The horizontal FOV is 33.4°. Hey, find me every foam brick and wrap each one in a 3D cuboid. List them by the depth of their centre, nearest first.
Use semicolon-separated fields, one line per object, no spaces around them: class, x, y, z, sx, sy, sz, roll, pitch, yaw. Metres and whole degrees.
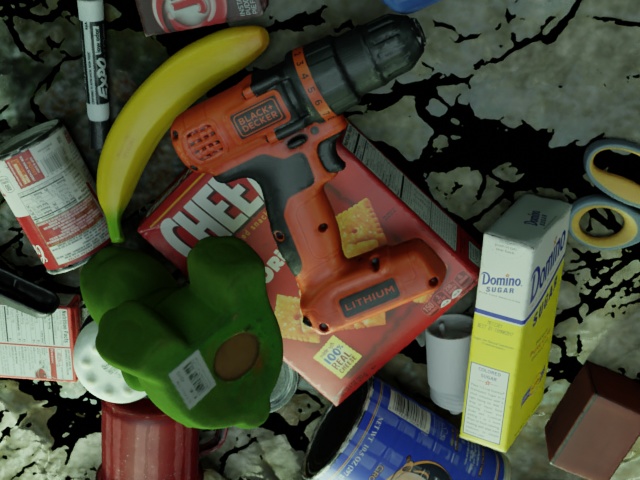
foam brick;0.225;0.149;0.872;0.051;0.053;0.078;22;116;-4

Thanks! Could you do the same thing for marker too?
marker;-0.170;-0.123;0.809;0.020;0.020;0.121;3;115;5

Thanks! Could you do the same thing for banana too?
banana;-0.114;-0.092;0.799;0.070;0.037;0.198;42;106;16

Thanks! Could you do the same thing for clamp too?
clamp;-0.318;0.008;0.857;0.210;0.036;0.164;-8;126;26

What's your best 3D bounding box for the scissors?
scissors;0.275;-0.003;0.817;0.201;0.016;0.096;33;115;-9

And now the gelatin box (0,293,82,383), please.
gelatin box;-0.246;0.080;0.906;0.089;0.030;0.073;3;114;5

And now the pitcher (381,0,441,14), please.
pitcher;0.128;-0.250;0.666;0.243;0.149;0.145;-24;134;19

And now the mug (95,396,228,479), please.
mug;-0.132;0.164;0.907;0.117;0.093;0.081;-6;113;-25

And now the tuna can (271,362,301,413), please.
tuna can;-0.057;0.104;0.893;0.086;0.033;0.086;3;115;5

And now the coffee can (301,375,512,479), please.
coffee can;0.071;0.187;0.879;0.140;0.102;0.103;33;114;-9

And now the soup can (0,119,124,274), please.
soup can;-0.206;-0.034;0.827;0.068;0.068;0.102;-20;110;15

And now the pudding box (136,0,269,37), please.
pudding box;-0.092;-0.207;0.751;0.090;0.039;0.113;-9;113;11

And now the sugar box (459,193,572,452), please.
sugar box;0.150;0.062;0.815;0.048;0.093;0.176;17;119;24

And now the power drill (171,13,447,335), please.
power drill;0.015;-0.042;0.730;0.185;0.057;0.187;-24;104;15

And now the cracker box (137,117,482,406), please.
cracker box;-0.005;0.001;0.819;0.213;0.072;0.164;42;112;-12
